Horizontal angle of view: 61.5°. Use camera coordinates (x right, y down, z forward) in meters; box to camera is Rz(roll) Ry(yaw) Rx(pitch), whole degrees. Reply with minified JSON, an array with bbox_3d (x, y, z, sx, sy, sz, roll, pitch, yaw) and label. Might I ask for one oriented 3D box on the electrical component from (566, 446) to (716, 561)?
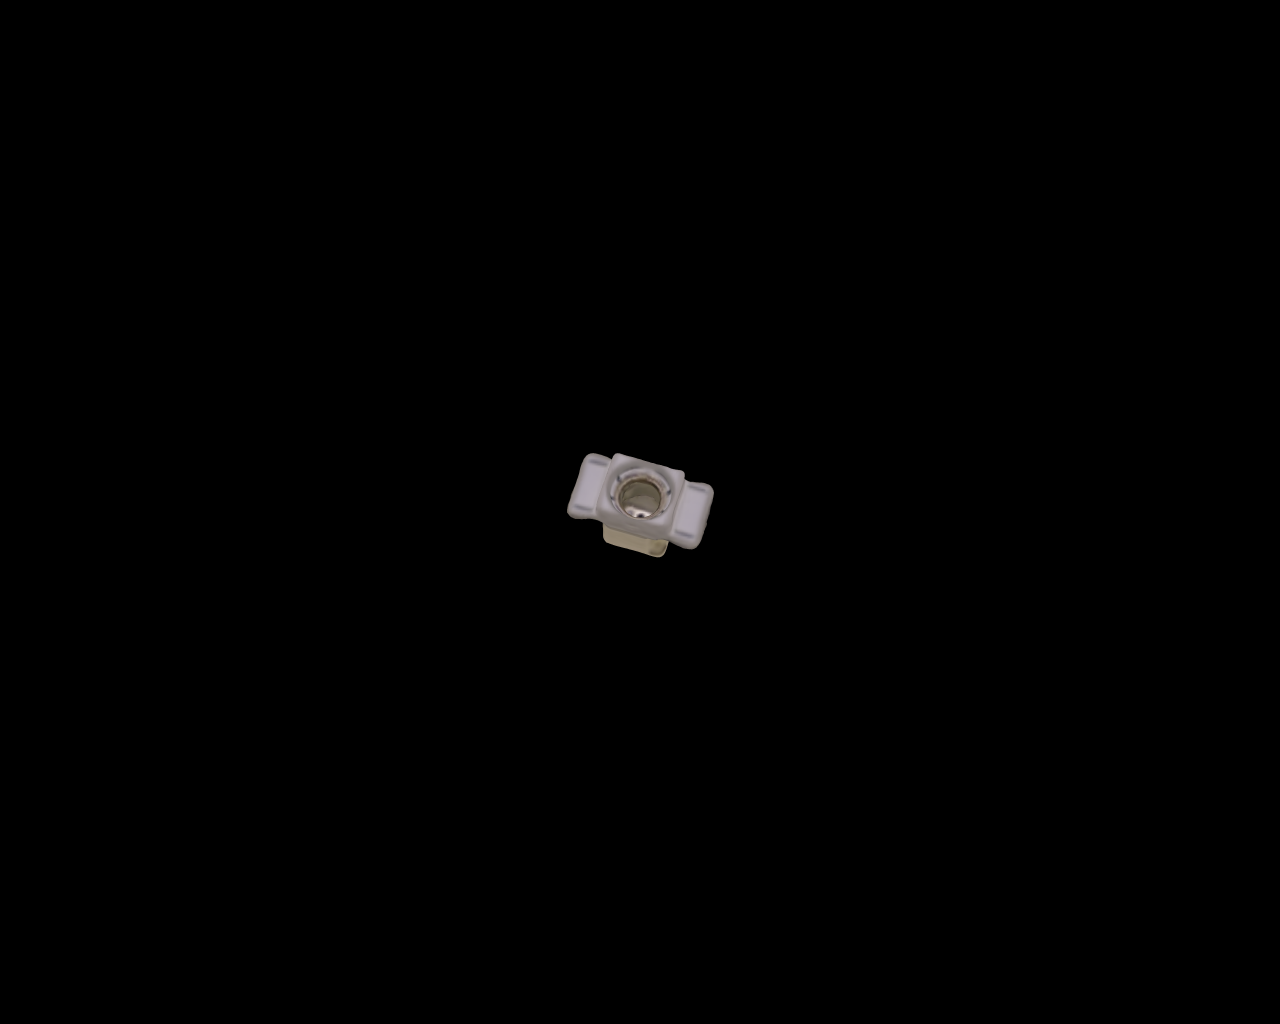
[{"bbox_3d":[0.001,-0.003,0.650,0.081,0.042,0.063,17,-22,7],"label":"electrical component"}]
